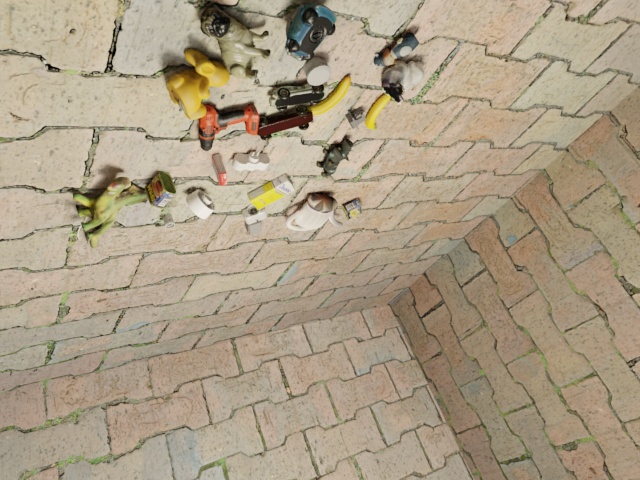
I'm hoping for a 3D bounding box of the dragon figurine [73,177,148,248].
[{"bbox_3d":[-0.697,-0.099,1.758,0.245,0.123,0.403,-24,166,-23],"label":"dragon figurine"}]

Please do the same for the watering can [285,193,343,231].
[{"bbox_3d":[0.007,-0.118,2.352,0.348,0.106,0.220,-4,147,-37],"label":"watering can"}]

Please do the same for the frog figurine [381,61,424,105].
[{"bbox_3d":[0.285,-0.562,1.762,0.161,0.123,0.135,-58,149,-15],"label":"frog figurine"}]
